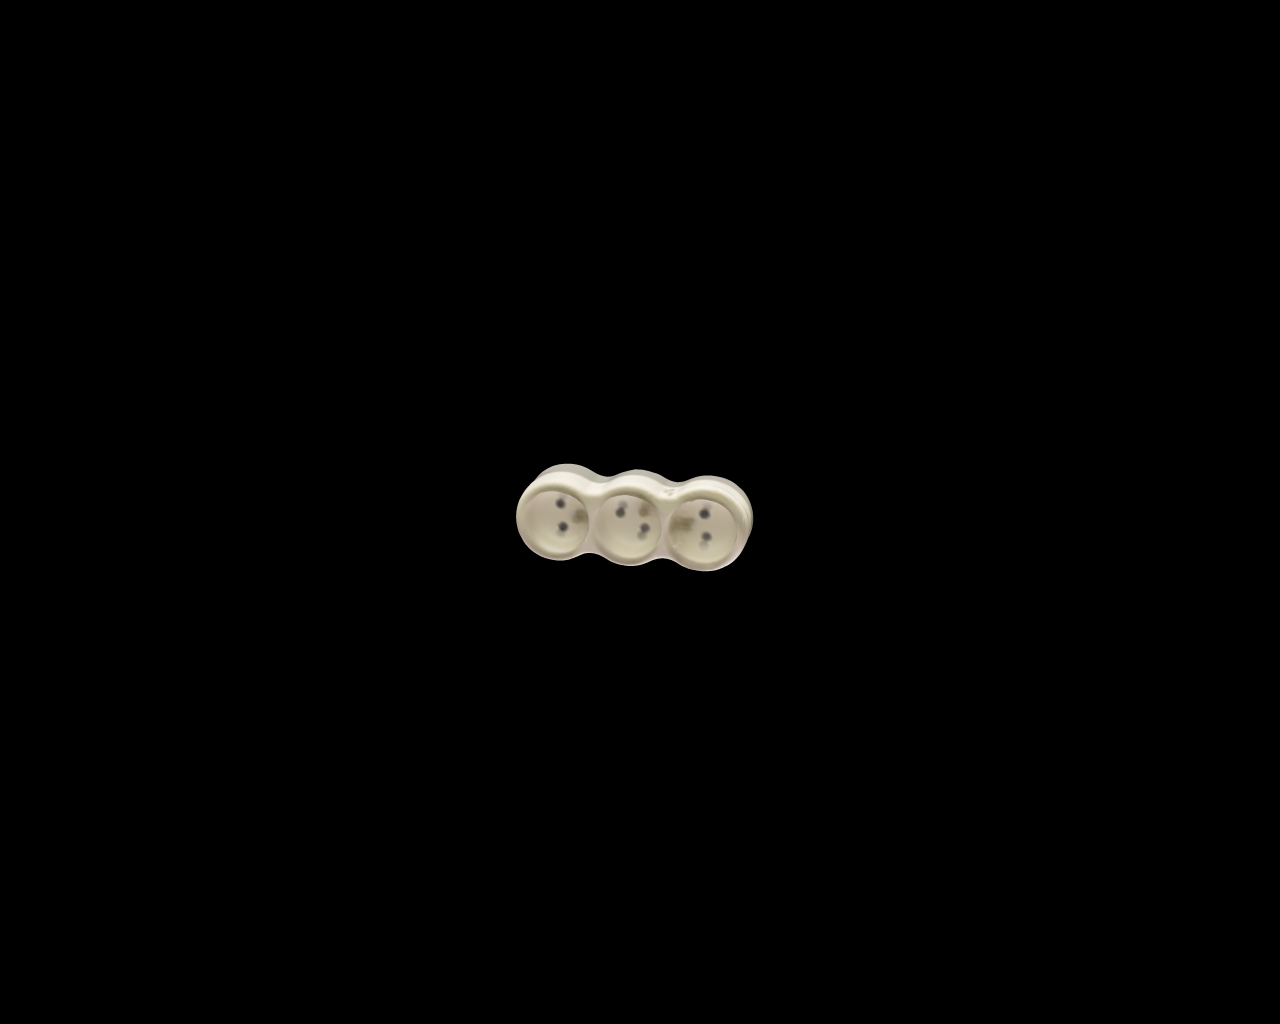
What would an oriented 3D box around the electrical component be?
[{"bbox_3d":[0.001,-0.003,0.650,0.138,0.052,0.074,4,20,12],"label":"electrical component"}]
